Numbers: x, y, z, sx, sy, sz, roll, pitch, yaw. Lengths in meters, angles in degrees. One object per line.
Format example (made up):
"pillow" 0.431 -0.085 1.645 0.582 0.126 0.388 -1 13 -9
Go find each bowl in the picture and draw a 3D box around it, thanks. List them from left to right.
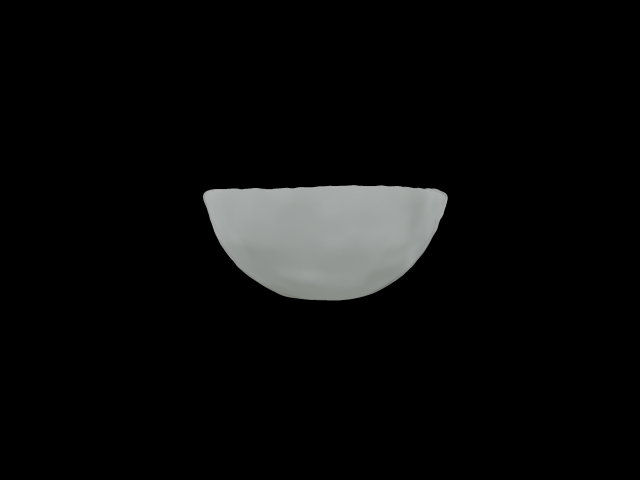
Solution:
"bowl" 0.004 0.001 0.400 0.167 0.075 0.167 0 3 0
